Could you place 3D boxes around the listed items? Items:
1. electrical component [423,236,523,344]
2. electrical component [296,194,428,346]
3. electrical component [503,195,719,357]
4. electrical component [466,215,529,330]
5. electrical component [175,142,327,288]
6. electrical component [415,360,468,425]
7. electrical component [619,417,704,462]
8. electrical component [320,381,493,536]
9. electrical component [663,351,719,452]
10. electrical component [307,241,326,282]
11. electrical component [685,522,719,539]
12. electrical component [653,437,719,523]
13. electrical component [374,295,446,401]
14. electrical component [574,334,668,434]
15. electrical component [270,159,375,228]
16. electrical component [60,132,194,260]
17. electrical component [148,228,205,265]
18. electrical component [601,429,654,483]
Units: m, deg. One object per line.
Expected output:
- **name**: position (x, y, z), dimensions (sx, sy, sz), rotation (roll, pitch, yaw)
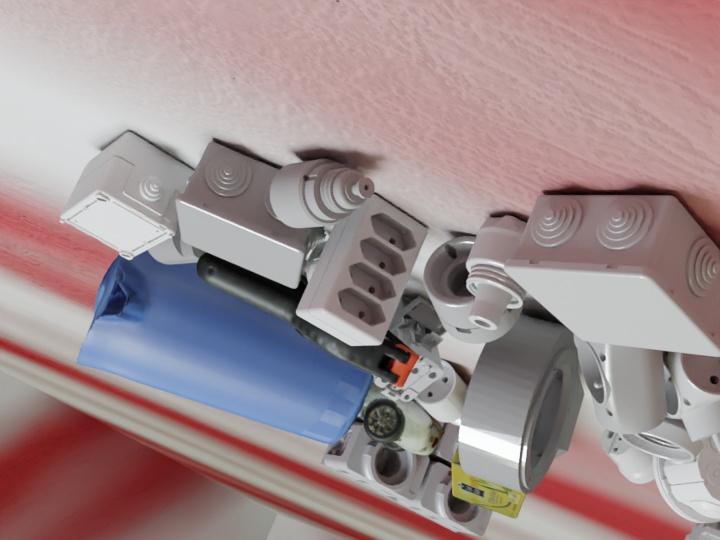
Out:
- **electrical component**: position (0.070, 0.011, 0.673), dimensions (0.055, 0.055, 0.047), rotation (13, 156, 29)
- **electrical component**: position (-0.008, 0.002, 0.693), dimensions (0.047, 0.083, 0.076), rotation (31, 161, -24)
- **electrical component**: position (0.139, 0.001, 0.562), dimensions (0.100, 0.048, 0.100), rotation (4, 155, 46)
- **electrical component**: position (0.081, 0.003, 0.619), dimensions (0.043, 0.062, 0.043), rotation (21, 163, 7)
- **electrical component**: position (-0.071, -0.036, 0.718), dimensions (0.100, 0.048, 0.099), rotation (23, 163, 0)
- **electrical component**: position (0.079, 0.116, 0.986), dimensions (0.043, 0.043, 0.081), rotation (14, 161, 28)
- **electrical component**: position (0.210, 0.094, 0.734), dimensions (0.078, 0.057, 0.058), rotation (18, 162, 16)
- **electrical component**: position (0.066, 0.194, 1.127), dimensions (0.186, 0.105, 0.060), rotation (31, 161, -24)
- **electrical component**: position (0.214, 0.081, 0.665), dimensions (0.044, 0.079, 0.077), rotation (-18, 163, -7)
- **electrical component**: position (0.000, 0.000, 0.751), dimensions (0.065, 0.044, 0.044), rotation (-3, 149, 46)
- **electrical component**: position (0.371, 0.252, 0.986), dimensions (0.121, 0.063, 0.078), rotation (20, 162, 10)
- **electrical component**: position (0.257, 0.140, 0.776), dimensions (0.080, 0.080, 0.051), rotation (27, 157, -13)
- **electrical component**: position (0.034, 0.062, 0.830), dimensions (0.042, 0.063, 0.081), rotation (34, 118, -30)
- **electrical component**: position (0.156, 0.047, 0.662), dimensions (0.079, 0.044, 0.077), rotation (-115, 10, -62)
- **electrical component**: position (-0.020, -0.046, 0.639), dimensions (0.040, 0.040, 0.078), rotation (35, 159, -32)
- **electrical component**: position (-0.160, -0.056, 0.764), dimensions (0.062, 0.061, 0.096), rotation (32, 153, -25)
- **electrical component**: position (-0.129, -0.027, 0.828), dimensions (0.043, 0.043, 0.081), rotation (33, 160, -29)
- **electrical component**: position (0.231, 0.153, 0.913), dimensions (0.040, 0.040, 0.046), rotation (2, 146, 50)
